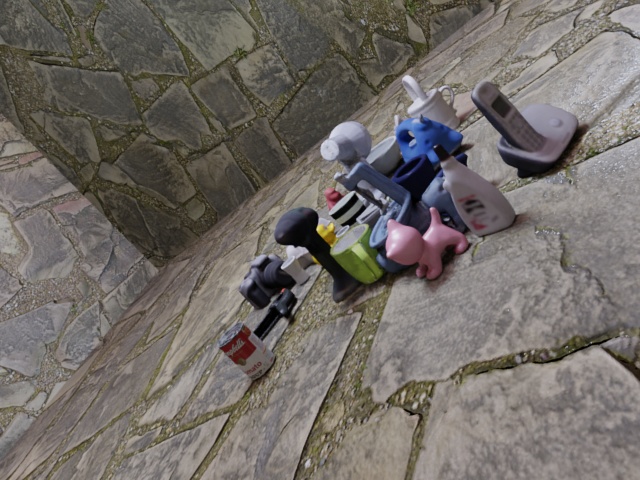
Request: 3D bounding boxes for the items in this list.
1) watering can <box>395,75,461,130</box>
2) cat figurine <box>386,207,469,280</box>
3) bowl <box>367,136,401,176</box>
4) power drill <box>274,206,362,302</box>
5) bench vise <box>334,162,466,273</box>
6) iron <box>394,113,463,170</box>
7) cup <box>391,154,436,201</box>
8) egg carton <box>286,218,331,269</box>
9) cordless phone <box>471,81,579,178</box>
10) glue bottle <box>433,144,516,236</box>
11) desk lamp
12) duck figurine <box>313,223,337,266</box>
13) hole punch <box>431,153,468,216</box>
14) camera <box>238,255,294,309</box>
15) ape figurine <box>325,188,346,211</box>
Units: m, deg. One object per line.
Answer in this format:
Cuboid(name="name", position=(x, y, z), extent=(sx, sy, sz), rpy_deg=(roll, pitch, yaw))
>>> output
Cuboid(name="watering can", position=(0.284, -0.364, 1.569), extent=(0.173, 0.194, 0.100), rpy_deg=(-45, 15, -15))
Cuboid(name="cat figurine", position=(0.164, 0.002, 0.951), extent=(0.128, 0.118, 0.067), rpy_deg=(-44, 15, -10))
Cuboid(name="bowl", position=(0.178, -0.225, 1.678), extent=(0.167, 0.075, 0.167), rpy_deg=(-38, 15, 12))
Cuboid(name="power drill", position=(-0.006, 0.020, 1.159), extent=(0.075, 0.208, 0.229), rpy_deg=(-38, 15, 13))
Cuboid(name="bench vise", position=(0.142, -0.073, 1.023), extent=(0.207, 0.220, 0.121), rpy_deg=(-42, 14, -1))
Cuboid(name="iron", position=(0.243, -0.248, 1.440), extent=(0.119, 0.141, 0.257), rpy_deg=(-44, 14, -9))
Cuboid(name="cup", position=(0.207, -0.115, 1.234), extent=(0.117, 0.095, 0.091), rpy_deg=(-36, 15, 20))
Cuboid(name="egg carton", position=(-0.024, 0.007, 1.528), extent=(0.107, 0.069, 0.150), rpy_deg=(-30, 18, 38))
Cuboid(name="cordless phone", position=(0.345, -0.215, 0.982), extent=(0.148, 0.185, 0.094), rpy_deg=(-50, 17, -31))
Cuboid(name="glue bottle", position=(0.233, -0.084, 0.912), extent=(0.078, 0.173, 0.037), rpy_deg=(-25, 21, 47))
Cuboid(name="desk lamp", position=(0.094, -0.208, 1.562), extent=(0.117, 0.214, 0.203), rpy_deg=(-33, 17, 30))
Cuboid(name="duck figurine", position=(0.013, 0.005, 1.404), extent=(0.105, 0.086, 0.077), rpy_deg=(-45, 15, -15))
Cuboid(name="hole punch", position=(0.246, -0.104, 1.104), extent=(0.109, 0.091, 0.101), rpy_deg=(-44, 15, -12))
Cuboid(name="camera", position=(-0.135, 0.096, 1.491), extent=(0.143, 0.101, 0.136), rpy_deg=(-48, 16, -23))
Cuboid(name="ape figurine", position=(0.048, -0.110, 1.641), extent=(0.076, 0.092, 0.078), rpy_deg=(-20, 25, 55))
